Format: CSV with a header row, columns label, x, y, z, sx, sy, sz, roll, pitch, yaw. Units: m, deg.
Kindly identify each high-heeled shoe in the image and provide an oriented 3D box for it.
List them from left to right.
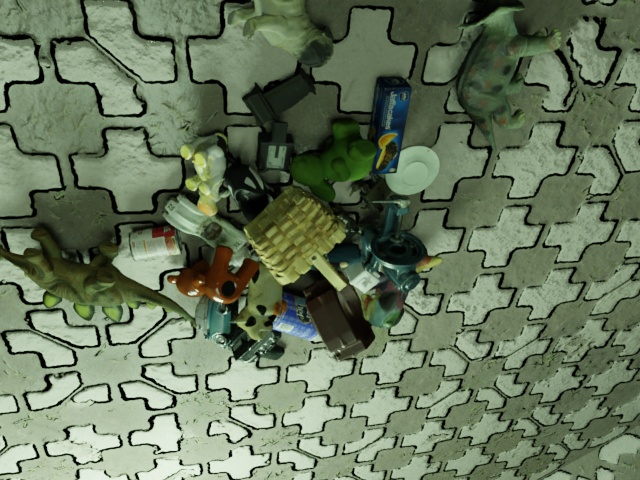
label,x,y,z,sx,sy,sz,roll,pitch,yaw
high-heeled shoe,-0.133,-0.066,1.138,0.086,0.145,0.248,-22,128,4

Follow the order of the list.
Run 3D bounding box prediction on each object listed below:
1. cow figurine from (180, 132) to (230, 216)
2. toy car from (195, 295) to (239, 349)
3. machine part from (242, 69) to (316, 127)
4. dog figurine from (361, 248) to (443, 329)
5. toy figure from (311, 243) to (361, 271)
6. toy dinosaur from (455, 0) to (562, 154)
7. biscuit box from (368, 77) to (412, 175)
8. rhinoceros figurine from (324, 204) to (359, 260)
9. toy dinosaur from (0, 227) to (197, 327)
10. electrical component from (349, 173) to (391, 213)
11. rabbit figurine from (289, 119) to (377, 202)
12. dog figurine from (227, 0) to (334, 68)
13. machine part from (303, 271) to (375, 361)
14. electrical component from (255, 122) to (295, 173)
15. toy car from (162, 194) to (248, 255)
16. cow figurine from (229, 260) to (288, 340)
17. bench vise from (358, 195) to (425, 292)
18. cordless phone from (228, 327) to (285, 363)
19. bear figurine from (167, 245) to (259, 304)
label,x,y,z,sx,sy,sz,roll,pitch,yaw
cow figurine,-0.224,-0.135,1.107,0.098,0.068,0.167,-43,147,-39
toy car,-0.259,0.185,1.337,0.103,0.109,0.161,7,120,6
machine part,-0.078,-0.282,1.053,0.139,0.039,0.084,-25,125,7
dog figurine,0.207,0.104,1.354,0.108,0.192,0.219,27,132,-24
toy figure,0.024,0.046,1.322,0.155,0.064,0.057,-11,110,-1
toy dinosaur,0.340,-0.335,1.079,0.192,0.131,0.404,4,132,-3
biscuit box,0.141,-0.238,1.132,0.063,0.059,0.202,-4,128,-12
rhinoceros figurine,-0.003,-0.004,1.258,0.190,0.073,0.112,-29,118,4
toy dinosaur,-0.490,0.095,1.180,0.471,0.105,0.198,20,137,-10
electrical component,0.117,-0.109,1.241,0.078,0.045,0.102,-54,130,-7
rabbit figurine,0.010,-0.161,1.125,0.170,0.121,0.159,-18,154,-19
dog figurine,-0.043,-0.404,0.940,0.190,0.121,0.172,4,131,-36
machine part,0.048,0.185,1.333,0.087,0.201,0.201,-30,85,15
electrical component,-0.093,-0.196,1.109,0.075,0.048,0.119,-3,128,-13
toy car,-0.252,-0.034,1.190,0.201,0.056,0.073,32,114,-34
cow figurine,-0.144,0.144,1.284,0.127,0.085,0.194,6,97,16
bench vise,0.159,-0.011,1.203,0.129,0.224,0.240,-7,132,-13
cordless phone,-0.144,0.281,1.469,0.146,0.089,0.184,-45,136,19
bear figurine,-0.253,0.080,1.240,0.120,0.196,0.132,32,76,-39
